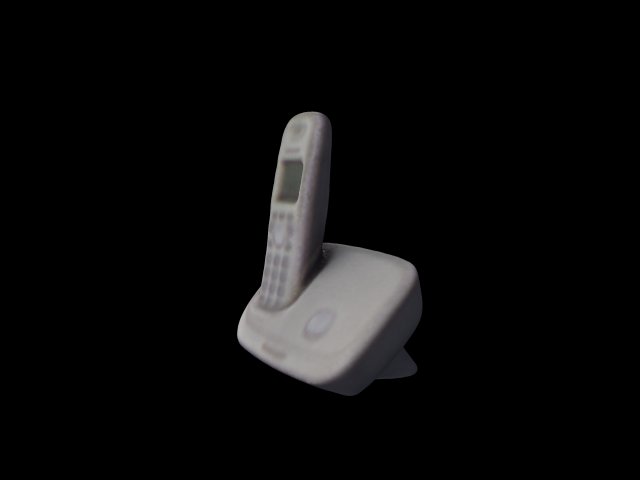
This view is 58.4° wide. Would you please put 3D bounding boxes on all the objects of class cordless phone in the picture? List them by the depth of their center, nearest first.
[{"bbox_3d":[0.004,0.001,0.400,0.094,0.185,0.147,-5,9,-36],"label":"cordless phone"}]
